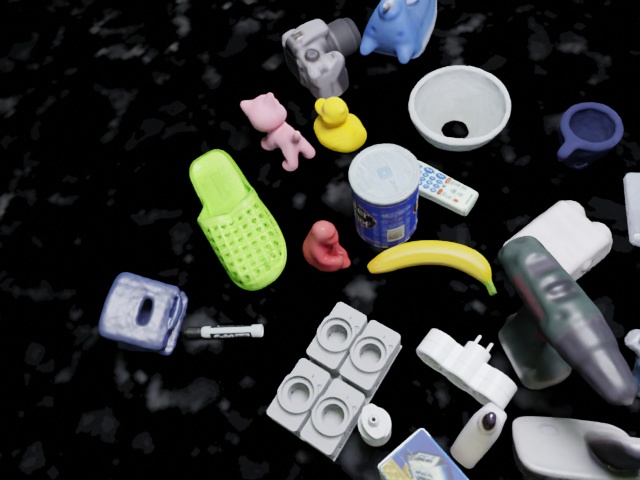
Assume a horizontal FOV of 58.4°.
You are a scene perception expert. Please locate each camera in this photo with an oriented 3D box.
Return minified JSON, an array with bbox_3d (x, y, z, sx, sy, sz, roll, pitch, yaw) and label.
[{"bbox_3d":[0.014,-0.352,1.058,0.137,0.101,0.143,-31,63,-9],"label":"camera"}]

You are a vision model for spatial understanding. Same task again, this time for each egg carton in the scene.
[{"bbox_3d":[0.349,0.012,0.845,0.150,0.069,0.107,-37,64,-12],"label":"egg carton"}]

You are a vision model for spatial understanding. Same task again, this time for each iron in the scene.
[{"bbox_3d":[0.161,-0.460,1.072,0.118,0.141,0.258,17,66,16],"label":"iron"}]

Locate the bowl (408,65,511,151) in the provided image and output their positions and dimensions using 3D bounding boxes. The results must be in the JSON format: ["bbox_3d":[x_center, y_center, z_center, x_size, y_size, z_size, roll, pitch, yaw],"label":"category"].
[{"bbox_3d":[0.233,-0.210,0.971,0.167,0.075,0.167,-3,62,6],"label":"bowl"}]

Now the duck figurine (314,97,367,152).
[{"bbox_3d":[0.032,-0.206,0.988,0.104,0.086,0.077,36,72,22],"label":"duck figurine"}]

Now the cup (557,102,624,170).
[{"bbox_3d":[0.409,-0.146,0.905,0.118,0.095,0.091,-41,65,-14],"label":"cup"}]

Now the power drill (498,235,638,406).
[{"bbox_3d":[0.292,0.116,0.719,0.075,0.209,0.229,-21,62,-4],"label":"power drill"}]

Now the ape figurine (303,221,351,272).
[{"bbox_3d":[0.008,0.003,0.879,0.076,0.092,0.078,6,64,10],"label":"ape figurine"}]

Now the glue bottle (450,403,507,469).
[{"bbox_3d":[0.197,0.230,0.693,0.037,0.173,0.078,35,72,22],"label":"glue bottle"}]

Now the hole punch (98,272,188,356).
[{"bbox_3d":[-0.262,0.110,0.858,0.101,0.091,0.109,6,64,10],"label":"hole punch"}]

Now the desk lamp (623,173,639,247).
[{"bbox_3d":[0.503,-0.056,0.780,0.117,0.214,0.203,3,63,9],"label":"desk lamp"}]

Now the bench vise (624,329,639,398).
[{"bbox_3d":[0.470,0.170,0.663,0.207,0.220,0.121,12,65,13],"label":"bench vise"}]

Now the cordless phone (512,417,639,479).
[{"bbox_3d":[0.309,0.241,0.666,0.147,0.185,0.094,0,63,8],"label":"cordless phone"}]

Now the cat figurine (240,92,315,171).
[{"bbox_3d":[-0.074,-0.197,0.979,0.067,0.118,0.127,-42,65,-14],"label":"cat figurine"}]
